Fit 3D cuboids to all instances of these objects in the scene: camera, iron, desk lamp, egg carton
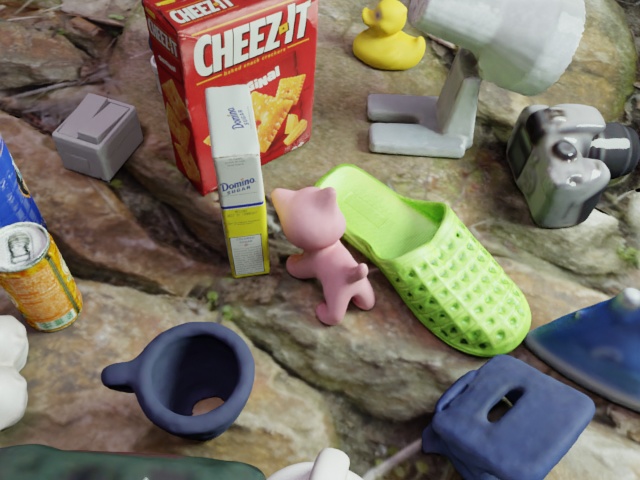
[{"bbox_3d":[0.309,-0.100,0.674,0.137,0.101,0.143,-2,53,-6],"label":"camera"},{"bbox_3d":[0.332,0.086,0.511,0.258,0.141,0.118,11,53,3],"label":"iron"},{"bbox_3d":[0.168,-0.201,0.667,0.203,0.213,0.118,2,53,-4],"label":"desk lamp"},{"bbox_3d":[-0.320,0.121,0.472,0.150,0.069,0.107,-11,55,-13],"label":"egg carton"}]

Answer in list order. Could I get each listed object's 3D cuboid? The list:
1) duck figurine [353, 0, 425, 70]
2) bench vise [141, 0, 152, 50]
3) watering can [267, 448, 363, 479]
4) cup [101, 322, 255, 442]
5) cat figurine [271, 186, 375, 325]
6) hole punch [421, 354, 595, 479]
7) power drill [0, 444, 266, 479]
[{"bbox_3d":[0.101,-0.297,0.814,0.104,0.086,0.077,17,53,8],"label":"duck figurine"},{"bbox_3d":[-0.161,-0.295,0.704,0.207,0.220,0.121,20,54,10],"label":"bench vise"},{"bbox_3d":[0.004,0.196,0.365,0.173,0.194,0.101,-2,53,-6],"label":"watering can"},{"bbox_3d":[-0.112,0.127,0.470,0.118,0.095,0.091,1,53,-4],"label":"cup"},{"bbox_3d":[0.005,0.002,0.560,0.067,0.118,0.127,-27,60,-23],"label":"cat figurine"},{"bbox_3d":[0.153,0.152,0.477,0.109,0.091,0.101,-35,63,-27],"label":"hole punch"},{"bbox_3d":[-0.146,0.184,0.353,0.229,0.208,0.075,-1,53,-6],"label":"power drill"}]
